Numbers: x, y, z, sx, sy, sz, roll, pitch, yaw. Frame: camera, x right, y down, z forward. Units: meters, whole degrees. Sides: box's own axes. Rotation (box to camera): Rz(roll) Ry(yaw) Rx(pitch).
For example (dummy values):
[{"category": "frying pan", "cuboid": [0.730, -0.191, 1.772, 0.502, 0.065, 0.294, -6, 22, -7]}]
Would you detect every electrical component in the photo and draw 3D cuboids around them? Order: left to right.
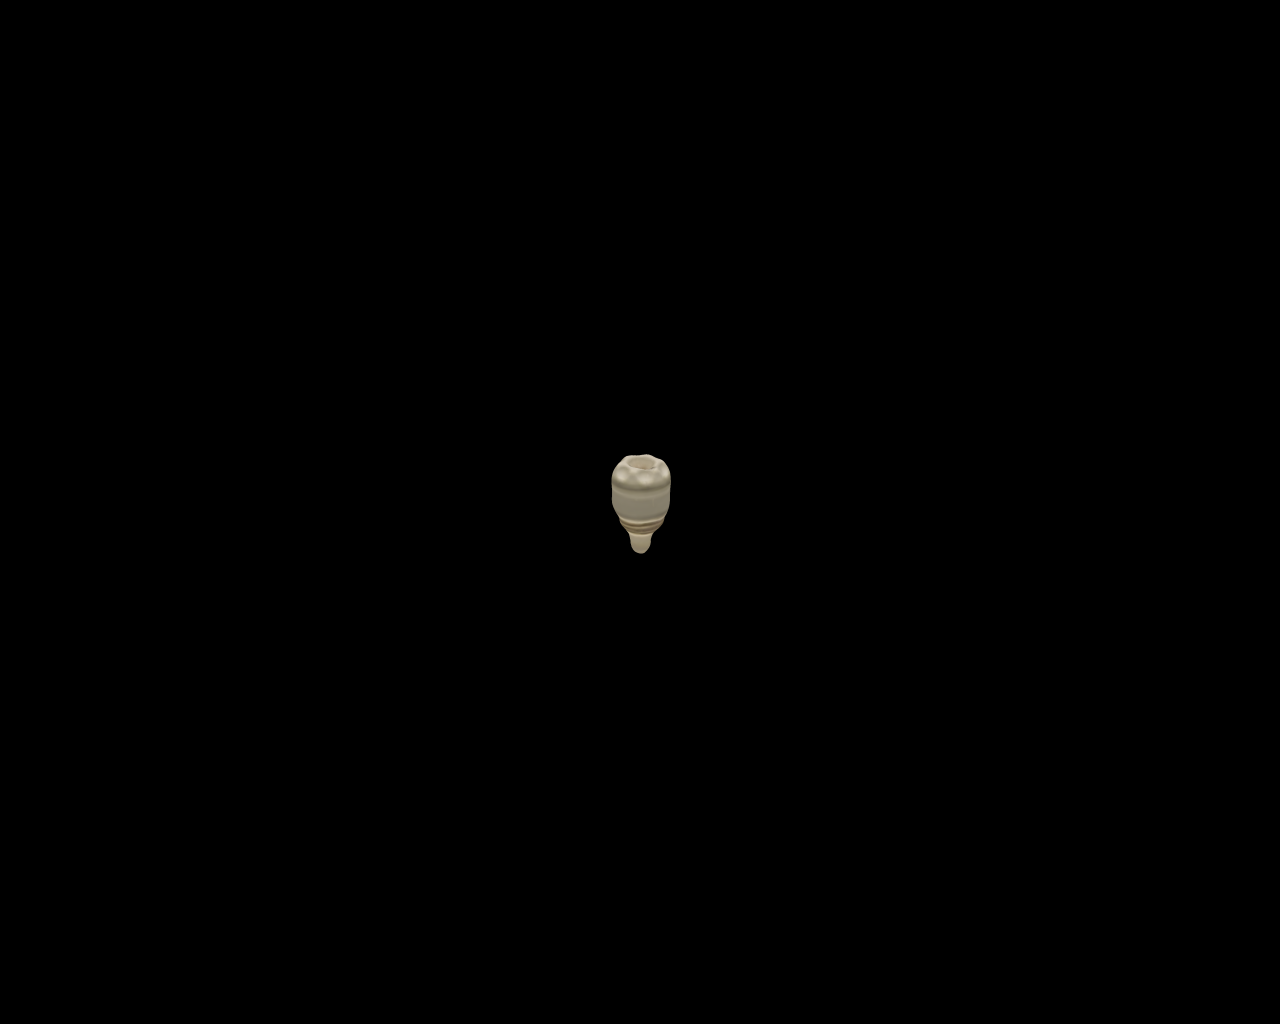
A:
[{"category": "electrical component", "cuboid": [0.001, -0.003, 0.650, 0.035, 0.061, 0.035, 0, 24, 0]}]
